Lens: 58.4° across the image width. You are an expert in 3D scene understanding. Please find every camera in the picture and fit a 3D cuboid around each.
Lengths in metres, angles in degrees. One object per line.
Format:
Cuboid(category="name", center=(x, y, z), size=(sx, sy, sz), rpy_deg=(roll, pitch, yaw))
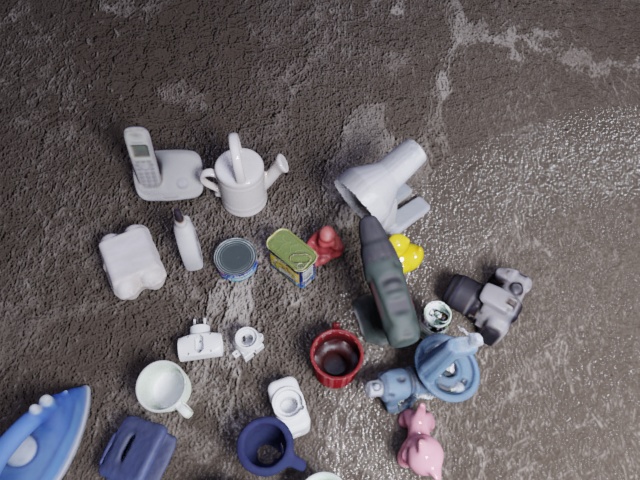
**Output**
Cuboid(category="camera", center=(0.314, 0.104, 1.091), size=(0.136, 0.101, 0.143), rpy_deg=(29, 63, 14))

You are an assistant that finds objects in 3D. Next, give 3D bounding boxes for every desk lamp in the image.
Cuboid(category="desk lamp", center=(0.130, -0.096, 1.137), size=(0.203, 0.213, 0.117), rpy_deg=(-36, 67, -20))

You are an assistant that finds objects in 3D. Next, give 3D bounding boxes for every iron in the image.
Cuboid(category="iron", center=(-0.472, 0.330, 0.914), size=(0.118, 0.141, 0.258), rpy_deg=(22, 62, 11))

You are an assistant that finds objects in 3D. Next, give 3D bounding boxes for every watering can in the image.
Cuboid(category="watering can", center=(-0.155, -0.142, 1.167), size=(0.173, 0.194, 0.100), rpy_deg=(-25, 63, -15))

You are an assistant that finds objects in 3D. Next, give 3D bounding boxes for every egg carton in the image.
Cuboid(category="egg carton", center=(-0.370, 0.042, 1.125), size=(0.107, 0.069, 0.150), rpy_deg=(-24, 63, -15))

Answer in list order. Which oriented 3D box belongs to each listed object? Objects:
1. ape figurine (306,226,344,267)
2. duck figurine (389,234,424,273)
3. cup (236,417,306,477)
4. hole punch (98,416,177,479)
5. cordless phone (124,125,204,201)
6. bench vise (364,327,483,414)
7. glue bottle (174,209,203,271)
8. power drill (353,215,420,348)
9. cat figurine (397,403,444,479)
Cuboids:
Cuboid(category="ape figurine", center=(0.011, 0.004, 1.146), size=(0.077, 0.092, 0.076), rpy_deg=(12, 60, 5))
Cuboid(category="duck figurine", center=(0.158, 0.020, 1.145), size=(0.104, 0.086, 0.077), rpy_deg=(-2, 60, -2))
Cuboid(category="cup", center=(-0.075, 0.351, 0.940), size=(0.117, 0.095, 0.092), rpy_deg=(23, 62, 12))
Cuboid(category="hole punch", center=(-0.304, 0.349, 0.936), size=(0.101, 0.091, 0.109), rpy_deg=(17, 61, 8))
Cuboid(category="cordless phone", center=(-0.321, -0.164, 1.179), size=(0.147, 0.185, 0.094), rpy_deg=(-6, 60, -5))
Cuboid(category="bench vise", center=(0.186, 0.225, 0.949), size=(0.208, 0.220, 0.121), rpy_deg=(-30, 65, -17))
Cuboid(category="glue bottle", center=(-0.258, -0.010, 1.099), size=(0.037, 0.173, 0.078), rpy_deg=(-11, 61, -8))
Cuboid(category="power drill", center=(0.109, 0.097, 1.027), size=(0.076, 0.208, 0.229), rpy_deg=(-15, 61, -10))
Cuboid(category="cat figurine", center=(0.168, 0.333, 0.944), size=(0.067, 0.118, 0.128), rpy_deg=(4, 60, 1))
